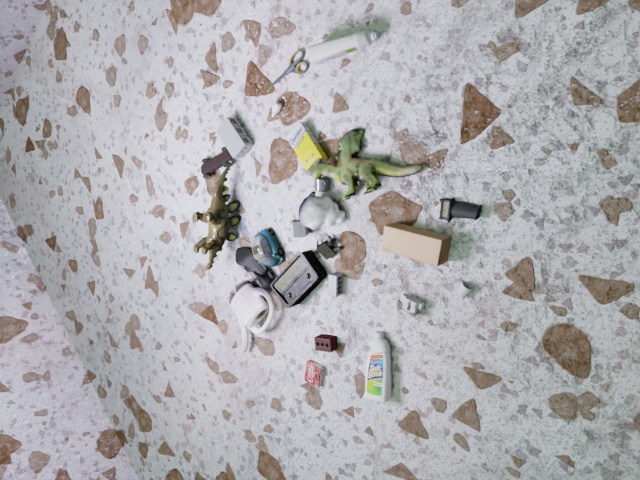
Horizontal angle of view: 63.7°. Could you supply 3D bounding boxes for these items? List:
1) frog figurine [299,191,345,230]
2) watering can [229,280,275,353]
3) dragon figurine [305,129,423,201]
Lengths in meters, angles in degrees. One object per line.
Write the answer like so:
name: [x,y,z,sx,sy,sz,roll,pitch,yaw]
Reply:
frog figurine: [0.006,-0.095,1.897,0.160,0.137,0.122,29,0,16]
watering can: [-0.312,0.317,2.207,0.227,0.341,0.105,48,34,20]
dragon figurine: [0.138,-0.278,1.805,0.407,0.245,0.122,-19,-10,21]
